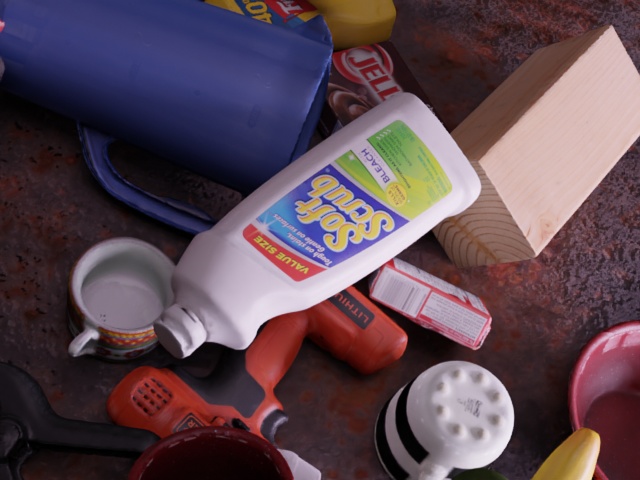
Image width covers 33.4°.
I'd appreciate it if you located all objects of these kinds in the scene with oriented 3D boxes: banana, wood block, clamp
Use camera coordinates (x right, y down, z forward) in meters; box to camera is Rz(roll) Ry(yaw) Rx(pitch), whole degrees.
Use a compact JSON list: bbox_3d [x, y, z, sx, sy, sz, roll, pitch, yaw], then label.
[{"bbox_3d":[0.115,0.200,0.710,0.197,0.069,0.037,-29,35,-18],"label":"banana"},{"bbox_3d":[0.174,-0.077,0.863,0.205,0.090,0.091,-44,108,-32],"label":"wood block"},{"bbox_3d":[-0.194,0.139,0.664,0.171,0.039,0.120,25,64,17],"label":"clamp"}]

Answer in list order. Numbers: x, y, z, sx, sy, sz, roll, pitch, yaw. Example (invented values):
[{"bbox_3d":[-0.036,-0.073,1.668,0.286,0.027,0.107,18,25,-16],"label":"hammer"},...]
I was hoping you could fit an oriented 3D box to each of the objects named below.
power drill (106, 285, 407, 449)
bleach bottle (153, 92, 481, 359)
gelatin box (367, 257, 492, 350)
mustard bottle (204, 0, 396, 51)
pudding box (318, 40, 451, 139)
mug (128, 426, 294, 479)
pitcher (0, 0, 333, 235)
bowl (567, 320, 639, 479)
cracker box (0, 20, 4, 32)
[{"bbox_3d":[-0.022,0.113,0.728,0.184,0.057,0.187,41,57,6],"label":"power drill"},{"bbox_3d":[-0.005,0.001,0.723,0.250,0.068,0.102,-39,95,-30],"label":"bleach bottle"},{"bbox_3d":[0.080,0.044,0.791,0.089,0.073,0.030,27,97,-2],"label":"gelatin box"},{"bbox_3d":[-0.038,-0.189,0.899,0.191,0.058,0.096,-18,60,-25],"label":"mustard bottle"},{"bbox_3d":[0.043,-0.108,0.888,0.089,0.039,0.113,-19,68,-26],"label":"pudding box"},{"bbox_3d":[-0.053,0.172,0.605,0.117,0.081,0.093,25,40,29],"label":"mug"},{"bbox_3d":[-0.121,-0.115,0.800,0.243,0.145,0.149,20,44,0],"label":"pitcher"},{"bbox_3d":[0.247,0.143,0.793,0.162,0.055,0.162,8,59,-13],"label":"bowl"},{"bbox_3d":[-0.321,-0.151,0.712,0.214,0.164,0.072,48,24,22],"label":"cracker box"}]
